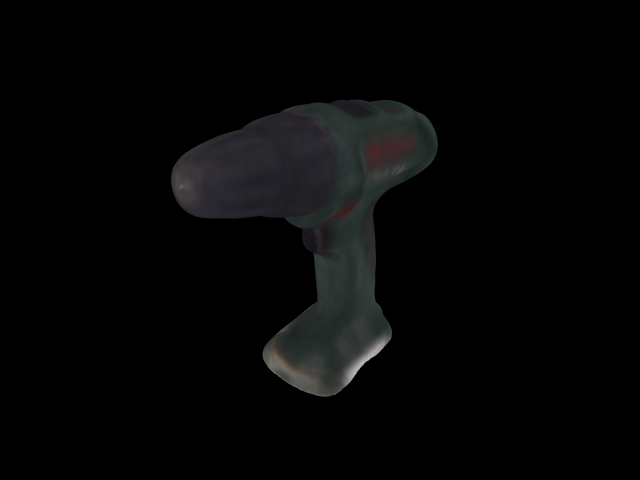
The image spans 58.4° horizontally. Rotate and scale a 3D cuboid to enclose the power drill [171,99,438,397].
[{"bbox_3d":[0.004,0.001,0.400,0.075,0.208,0.230,22,40,30],"label":"power drill"}]
